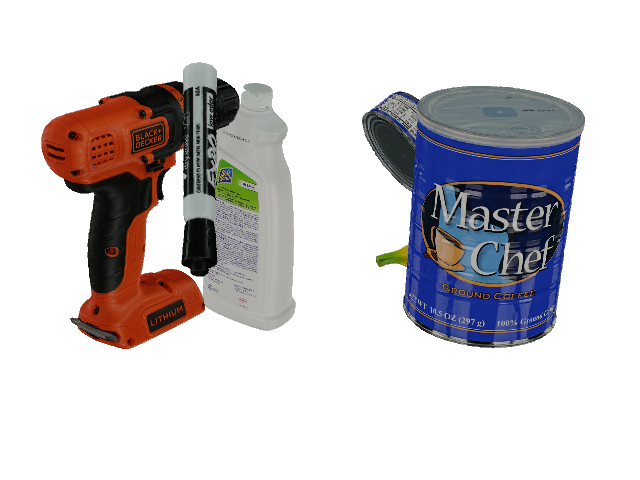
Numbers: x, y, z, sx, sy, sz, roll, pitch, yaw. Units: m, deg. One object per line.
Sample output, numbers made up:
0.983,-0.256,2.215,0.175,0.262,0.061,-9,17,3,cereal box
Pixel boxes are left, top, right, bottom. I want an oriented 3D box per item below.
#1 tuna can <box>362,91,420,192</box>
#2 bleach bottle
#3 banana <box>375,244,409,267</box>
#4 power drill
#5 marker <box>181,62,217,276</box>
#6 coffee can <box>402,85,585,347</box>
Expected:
0.075,-0.081,0.886,0.033,0.086,0.086,-39,10,-14,tuna can
-0.067,-0.037,1.105,0.103,0.251,0.068,19,29,23,bleach bottle
0.150,0.034,1.035,0.198,0.037,0.069,15,43,40,banana
-0.128,-0.025,0.816,0.057,0.188,0.184,16,27,35,power drill
-0.065,-0.039,0.573,0.020,0.121,0.020,-2,-22,-1,marker
0.108,-0.017,0.684,0.103,0.140,0.103,2,25,-1,coffee can
